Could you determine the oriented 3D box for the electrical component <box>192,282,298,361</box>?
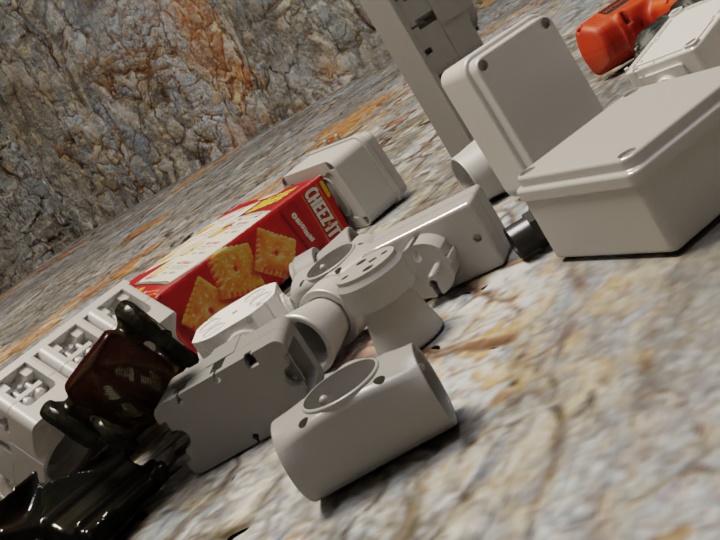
[{"bbox_3d":[-0.074,0.050,0.751,0.080,0.051,0.080,-30,13,7],"label":"electrical component"}]

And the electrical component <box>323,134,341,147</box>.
[{"bbox_3d":[-0.013,-0.110,1.157,0.066,0.076,0.047,-20,17,44],"label":"electrical component"}]

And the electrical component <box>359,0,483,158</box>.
[{"bbox_3d":[0.080,-0.179,0.945,0.060,0.186,0.105,-33,12,-4],"label":"electrical component"}]

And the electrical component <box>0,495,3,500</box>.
[{"bbox_3d":[-0.296,0.191,0.745,0.083,0.047,0.075,-26,14,26],"label":"electrical component"}]

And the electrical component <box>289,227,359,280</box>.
[{"bbox_3d":[-0.021,-0.001,0.832,0.055,0.045,0.045,-29,13,14],"label":"electrical component"}]

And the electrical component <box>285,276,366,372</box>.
[{"bbox_3d":[-0.024,0.035,0.701,0.045,0.045,0.055,-21,16,40],"label":"electrical component"}]

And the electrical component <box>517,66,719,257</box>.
[{"bbox_3d":[0.161,-0.058,0.590,0.109,0.056,0.109,-37,13,-20],"label":"electrical component"}]

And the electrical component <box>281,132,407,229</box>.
[{"bbox_3d":[-0.016,-0.084,1.066,0.057,0.078,0.113,-42,16,-27],"label":"electrical component"}]

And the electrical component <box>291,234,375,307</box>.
[{"bbox_3d":[0.000,0.000,0.771,0.077,0.044,0.079,-19,23,46],"label":"electrical component"}]

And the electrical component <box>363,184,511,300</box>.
[{"bbox_3d":[0.046,-0.006,0.687,0.083,0.047,0.075,-26,14,25],"label":"electrical component"}]

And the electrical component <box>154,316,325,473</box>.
[{"bbox_3d":[-0.071,0.073,0.654,0.089,0.050,0.055,-30,13,10],"label":"electrical component"}]

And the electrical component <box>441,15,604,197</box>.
[{"bbox_3d":[0.123,-0.117,0.778,0.078,0.113,0.057,-36,10,-16],"label":"electrical component"}]

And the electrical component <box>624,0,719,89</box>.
[{"bbox_3d":[0.232,-0.137,0.729,0.096,0.061,0.062,-48,19,-30],"label":"electrical component"}]

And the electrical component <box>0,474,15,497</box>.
[{"bbox_3d":[-0.257,0.146,0.837,0.062,0.048,0.048,-30,11,-22],"label":"electrical component"}]

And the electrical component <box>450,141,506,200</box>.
[{"bbox_3d":[0.111,-0.091,0.864,0.077,0.044,0.079,-34,12,-8],"label":"electrical component"}]

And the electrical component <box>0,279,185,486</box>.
[{"bbox_3d":[-0.205,0.091,0.809,0.150,0.062,0.089,-43,-26,-42],"label":"electrical component"}]

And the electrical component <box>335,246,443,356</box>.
[{"bbox_3d":[0.017,0.020,0.637,0.045,0.055,0.045,-30,13,7],"label":"electrical component"}]

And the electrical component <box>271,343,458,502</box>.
[{"bbox_3d":[0.002,0.066,0.520,0.077,0.044,0.079,-30,13,8],"label":"electrical component"}]
